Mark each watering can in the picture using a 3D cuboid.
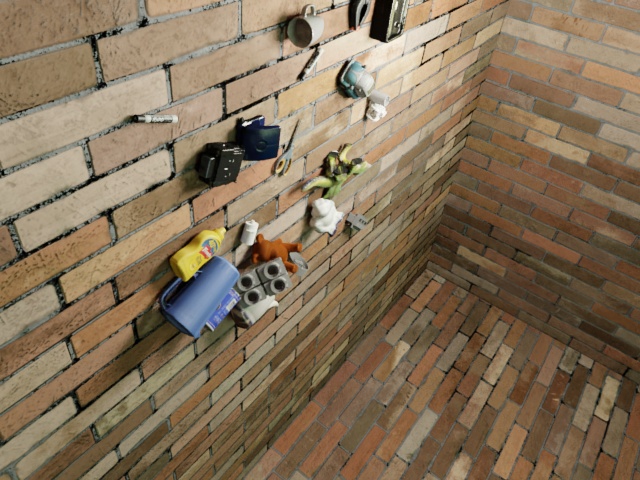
[{"bbox_3d":[-0.234,0.241,1.932,0.228,0.105,0.340,-49,158,-23],"label":"watering can"}]

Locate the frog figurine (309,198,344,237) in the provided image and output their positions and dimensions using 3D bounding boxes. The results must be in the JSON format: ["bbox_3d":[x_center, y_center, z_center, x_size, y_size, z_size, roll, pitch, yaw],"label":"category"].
[{"bbox_3d":[0.006,-0.104,2.063,0.137,0.124,0.157,-50,127,2],"label":"frog figurine"}]

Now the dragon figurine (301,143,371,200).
[{"bbox_3d":[0.057,-0.229,2.020,0.416,0.123,0.237,-35,155,-29],"label":"dragon figurine"}]
